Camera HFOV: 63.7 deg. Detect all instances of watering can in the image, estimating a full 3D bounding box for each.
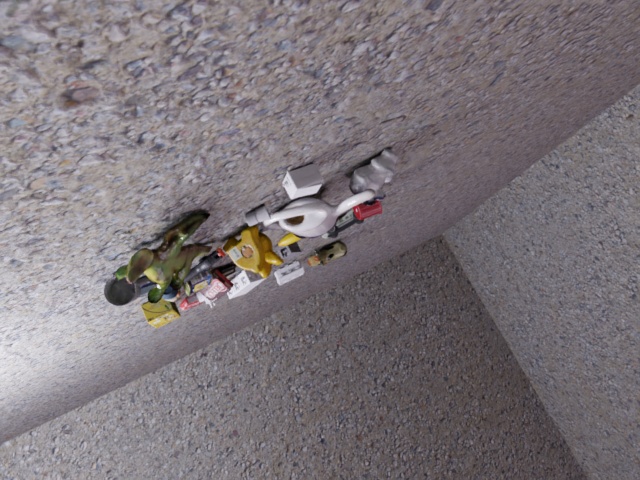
[{"bbox_3d":[0.005,-0.076,1.517,0.347,0.105,0.223,-13,170,10],"label":"watering can"}]

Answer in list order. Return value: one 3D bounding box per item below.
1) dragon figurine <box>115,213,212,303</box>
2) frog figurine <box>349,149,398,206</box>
[{"bbox_3d":[-0.340,0.023,1.263,0.239,0.122,0.416,-43,179,31],"label":"dragon figurine"},{"bbox_3d":[0.156,-0.197,1.511,0.138,0.124,0.156,-7,121,-37],"label":"frog figurine"}]
